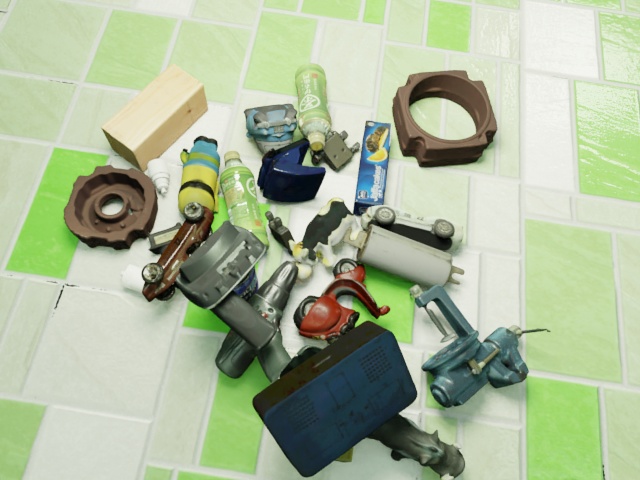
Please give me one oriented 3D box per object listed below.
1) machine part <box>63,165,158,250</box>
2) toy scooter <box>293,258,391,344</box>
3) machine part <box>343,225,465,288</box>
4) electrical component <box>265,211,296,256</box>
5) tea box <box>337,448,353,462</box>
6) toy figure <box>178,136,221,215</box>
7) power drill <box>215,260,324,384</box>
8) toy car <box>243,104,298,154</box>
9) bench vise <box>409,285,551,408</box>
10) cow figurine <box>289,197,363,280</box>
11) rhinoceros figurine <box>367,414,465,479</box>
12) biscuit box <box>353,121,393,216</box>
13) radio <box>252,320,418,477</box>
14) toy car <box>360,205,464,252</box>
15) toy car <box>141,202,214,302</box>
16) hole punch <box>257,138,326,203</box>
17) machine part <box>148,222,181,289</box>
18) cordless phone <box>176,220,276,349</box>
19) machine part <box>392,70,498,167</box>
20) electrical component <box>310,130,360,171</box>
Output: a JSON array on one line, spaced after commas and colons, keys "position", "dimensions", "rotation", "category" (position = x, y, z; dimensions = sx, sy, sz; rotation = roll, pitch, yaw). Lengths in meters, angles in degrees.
[{"position": [-0.407, -0.063, 1.058], "dimensions": [0.179, 0.056, 0.179], "rotation": [2, 66, -4], "category": "machine part"}, {"position": [0.048, 0.125, 0.989], "dimensions": [0.135, 0.075, 0.184], "rotation": [34, 65, 21], "category": "toy scooter"}, {"position": [0.159, 0.035, 1.022], "dimensions": [0.243, 0.079, 0.079], "rotation": [20, 67, -6], "category": "machine part"}, {"position": [-0.076, -0.012, 1.050], "dimensions": [0.021, 0.093, 0.063], "rotation": [-36, 36, -16], "category": "electrical component"}, {"position": [0.029, 0.283, 0.912], "dimensions": [0.068, 0.098, 0.169], "rotation": [9, 65, 0], "category": "tea box"}, {"position": [-0.243, -0.126, 1.075], "dimensions": [0.082, 0.089, 0.180], "rotation": [3, 69, 6], "category": "toy figure"}, {"position": [-0.072, 0.160, 0.915], "dimensions": [0.232, 0.085, 0.208], "rotation": [-51, 47, -3], "category": "power drill"}, {"position": [-0.094, -0.225, 1.114], "dimensions": [0.109, 0.162, 0.102], "rotation": [-12, 113, -13], "category": "toy car"}, {"position": [0.255, 0.171, 0.961], "dimensions": [0.224, 0.129, 0.240], "rotation": [-33, 80, -14], "category": "bench vise"}, {"position": [-0.002, -0.002, 1.024], "dimensions": [0.167, 0.098, 0.068], "rotation": [-43, 41, -20], "category": "cow figurine"}, {"position": [0.154, 0.329, 0.890], "dimensions": [0.190, 0.112, 0.073], "rotation": [34, 63, -10], "category": "rhinoceros figurine"}, {"position": [0.110, -0.148, 1.119], "dimensions": [0.059, 0.062, 0.202], "rotation": [8, 66, 1], "category": "biscuit box"}, {"position": [0.028, 0.237, 0.813], "dimensions": [0.230, 0.073, 0.131], "rotation": [-31, 104, -15], "category": "radio"}, {"position": [0.179, -0.020, 1.059], "dimensions": [0.202, 0.073, 0.056], "rotation": [13, 49, 2], "category": "toy car"}, {"position": [-0.251, 0.024, 0.971], "dimensions": [0.053, 0.089, 0.202], "rotation": [21, 61, 10], "category": "toy car"}, {"position": [-0.058, -0.125, 1.068], "dimensions": [0.116, 0.142, 0.092], "rotation": [-25, 74, -25], "category": "hole punch"}, {"position": [-0.278, 0.034, 1.034], "dimensions": [0.084, 0.039, 0.139], "rotation": [-22, 68, -21], "category": "machine part"}, {"position": [-0.123, 0.072, 0.861], "dimensions": [0.184, 0.088, 0.146], "rotation": [41, 70, 1], "category": "cordless phone"}, {"position": [0.267, -0.266, 1.165], "dimensions": [0.201, 0.087, 0.201], "rotation": [-5, 67, -7], "category": "machine part"}, {"position": [0.027, -0.193, 1.146], "dimensions": [0.078, 0.045, 0.102], "rotation": [47, 73, -14], "category": "electrical component"}]
